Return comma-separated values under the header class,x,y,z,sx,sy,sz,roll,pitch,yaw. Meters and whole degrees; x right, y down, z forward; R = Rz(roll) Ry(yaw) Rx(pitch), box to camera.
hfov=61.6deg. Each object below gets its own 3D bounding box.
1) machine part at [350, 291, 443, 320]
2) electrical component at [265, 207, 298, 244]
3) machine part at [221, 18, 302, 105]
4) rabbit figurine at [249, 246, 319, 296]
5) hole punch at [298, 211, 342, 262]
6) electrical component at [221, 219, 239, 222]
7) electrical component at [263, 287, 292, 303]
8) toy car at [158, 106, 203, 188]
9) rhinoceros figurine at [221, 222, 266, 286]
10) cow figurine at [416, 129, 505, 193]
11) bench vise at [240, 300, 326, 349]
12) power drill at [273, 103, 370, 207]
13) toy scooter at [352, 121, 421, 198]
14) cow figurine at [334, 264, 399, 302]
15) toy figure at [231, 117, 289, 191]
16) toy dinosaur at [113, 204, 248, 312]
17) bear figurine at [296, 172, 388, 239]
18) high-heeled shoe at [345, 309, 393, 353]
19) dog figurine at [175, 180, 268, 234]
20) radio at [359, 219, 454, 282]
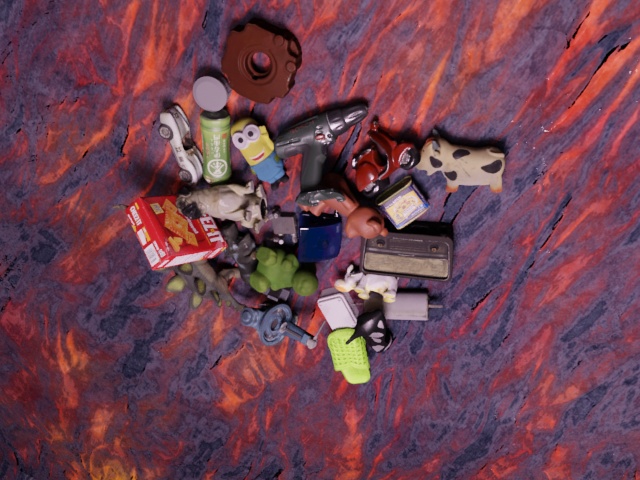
class,x,y,z,sx,sy,sz,roll,pitch,yaw
machine part,0.204,0.173,1.432,0.243,0.079,0.079,-1,122,14
electrical component,-0.099,-0.035,1.388,0.078,0.045,0.102,6,124,11
machine part,-0.129,-0.383,1.163,0.179,0.056,0.179,7,124,11
rabbit figurine,-0.073,0.098,1.393,0.170,0.159,0.121,27,102,27
hole punch,-0.003,-0.004,1.362,0.116,0.092,0.142,6,120,5
electrical component,-0.224,-0.078,1.405,0.063,0.021,0.094,33,124,-9
electrical component,-0.115,0.133,1.458,0.075,0.119,0.047,22,127,-4
toy car,-0.330,-0.223,1.304,0.056,0.073,0.201,-8,120,19
rhinoceros figurine,-0.204,0.036,1.451,0.112,0.073,0.190,-3,124,28
cow figurine,0.304,-0.173,1.178,0.195,0.085,0.127,4,129,14
bench vise,-0.093,0.238,1.458,0.241,0.129,0.223,20,170,35
power drill,0.009,-0.185,1.188,0.232,0.086,0.207,-10,80,21
toy scooter,0.131,-0.188,1.213,0.184,0.075,0.135,-37,87,43
cow figurine,0.124,0.101,1.402,0.168,0.098,0.068,9,156,17
toy figure,-0.145,-0.204,1.268,0.082,0.089,0.180,-43,121,-11
toy dinosaur,-0.344,0.055,1.416,0.105,0.199,0.471,-32,112,26
bear figurine,0.059,-0.060,1.260,0.132,0.120,0.196,-41,76,11
high-heeled shoe,0.163,0.227,1.424,0.145,0.248,0.086,-47,62,24
dog figurine,-0.239,-0.083,1.324,0.191,0.121,0.172,1,159,14
radio,0.216,0.023,1.331,0.230,0.073,0.130,5,122,10
